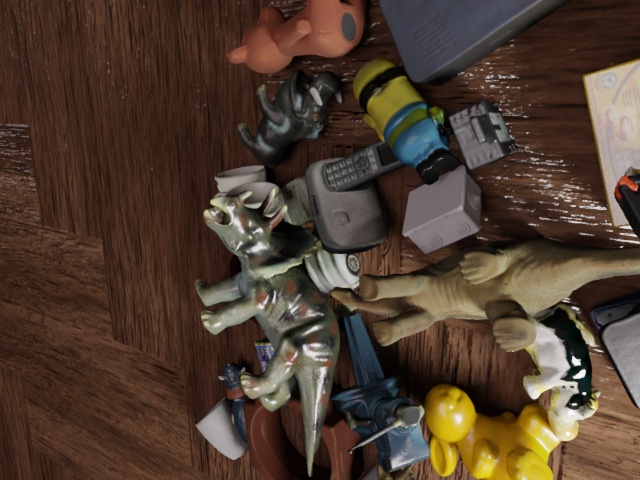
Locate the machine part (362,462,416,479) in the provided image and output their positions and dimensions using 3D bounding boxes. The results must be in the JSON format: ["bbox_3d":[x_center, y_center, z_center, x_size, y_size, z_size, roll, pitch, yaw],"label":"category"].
[{"bbox_3d":[0.086,0.438,0.892,0.079,0.079,0.243,44,122,18],"label":"machine part"}]

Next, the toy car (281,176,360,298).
[{"bbox_3d":[-0.002,-0.003,0.849,0.073,0.056,0.201,-26,87,37],"label":"toy car"}]

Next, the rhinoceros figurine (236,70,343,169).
[{"bbox_3d":[-0.046,-0.188,0.821,0.190,0.073,0.112,-42,76,35],"label":"rhinoceros figurine"}]

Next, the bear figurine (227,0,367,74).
[{"bbox_3d":[-0.036,-0.306,0.759,0.196,0.120,0.131,9,104,39],"label":"bear figurine"}]

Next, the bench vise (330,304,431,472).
[{"bbox_3d":[0.072,0.205,0.787,0.129,0.223,0.240,-15,75,-6],"label":"bench vise"}]

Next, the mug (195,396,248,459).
[{"bbox_3d":[-0.192,0.386,1.074,0.107,0.081,0.109,48,121,5],"label":"mug"}]

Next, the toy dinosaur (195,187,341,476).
[{"bbox_3d":[-0.044,0.115,0.752,0.192,0.131,0.404,-30,101,-1],"label":"toy dinosaur"}]

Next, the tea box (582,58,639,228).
[{"bbox_3d":[0.347,-0.106,0.568,0.098,0.068,0.169,-8,97,34],"label":"tea box"}]

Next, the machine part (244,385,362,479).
[{"bbox_3d":[-0.030,0.347,0.945,0.202,0.087,0.200,2,104,33],"label":"machine part"}]

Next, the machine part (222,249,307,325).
[{"bbox_3d":[-0.090,0.060,0.929,0.180,0.056,0.179,11,110,33],"label":"machine part"}]

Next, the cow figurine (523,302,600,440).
[{"bbox_3d":[0.307,0.164,0.674,0.098,0.068,0.167,-25,89,31],"label":"cow figurine"}]

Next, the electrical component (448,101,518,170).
[{"bbox_3d":[0.191,-0.124,0.642,0.048,0.119,0.074,-23,91,37],"label":"electrical component"}]

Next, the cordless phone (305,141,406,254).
[{"bbox_3d":[0.078,-0.067,0.756,0.184,0.088,0.146,-24,65,22],"label":"cordless phone"}]

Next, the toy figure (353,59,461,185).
[{"bbox_3d":[0.110,-0.159,0.694,0.082,0.089,0.180,-27,63,0],"label":"toy figure"}]

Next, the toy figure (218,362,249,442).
[{"bbox_3d":[-0.149,0.309,1.036,0.058,0.064,0.154,153,101,-74],"label":"toy figure"}]

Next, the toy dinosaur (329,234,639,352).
[{"bbox_3d":[0.216,0.044,0.620,0.472,0.198,0.105,-7,97,36],"label":"toy dinosaur"}]

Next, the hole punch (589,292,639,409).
[{"bbox_3d":[0.380,0.115,0.604,0.116,0.092,0.142,-26,86,15],"label":"hole punch"}]

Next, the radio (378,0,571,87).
[{"bbox_3d":[0.188,-0.295,0.629,0.230,0.073,0.131,-29,84,35],"label":"radio"}]

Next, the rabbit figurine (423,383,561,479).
[{"bbox_3d":[0.213,0.260,0.733,0.173,0.122,0.162,35,145,0],"label":"rabbit figurine"}]
